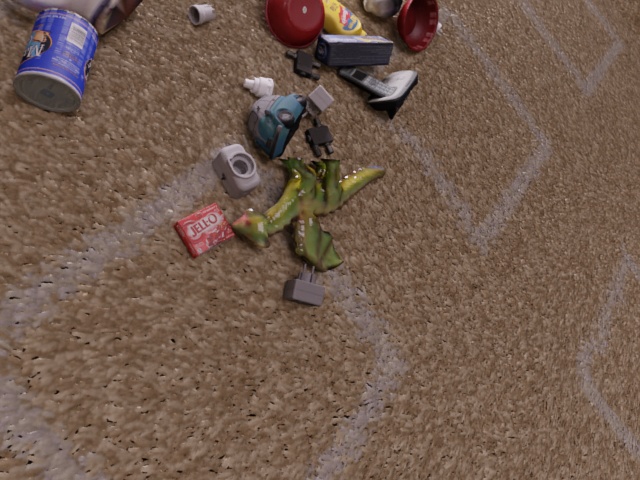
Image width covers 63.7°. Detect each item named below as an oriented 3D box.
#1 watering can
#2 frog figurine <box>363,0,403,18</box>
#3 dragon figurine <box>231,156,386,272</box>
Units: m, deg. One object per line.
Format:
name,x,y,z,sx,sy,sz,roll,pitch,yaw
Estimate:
watering can,-0.433,-0.528,0.976,0.223,0.102,0.355,35,57,-17
frog figurine,0.152,-0.692,1.438,0.160,0.120,0.140,16,67,13
dragon figurine,0.003,-0.055,1.086,0.411,0.122,0.243,0,89,-38
